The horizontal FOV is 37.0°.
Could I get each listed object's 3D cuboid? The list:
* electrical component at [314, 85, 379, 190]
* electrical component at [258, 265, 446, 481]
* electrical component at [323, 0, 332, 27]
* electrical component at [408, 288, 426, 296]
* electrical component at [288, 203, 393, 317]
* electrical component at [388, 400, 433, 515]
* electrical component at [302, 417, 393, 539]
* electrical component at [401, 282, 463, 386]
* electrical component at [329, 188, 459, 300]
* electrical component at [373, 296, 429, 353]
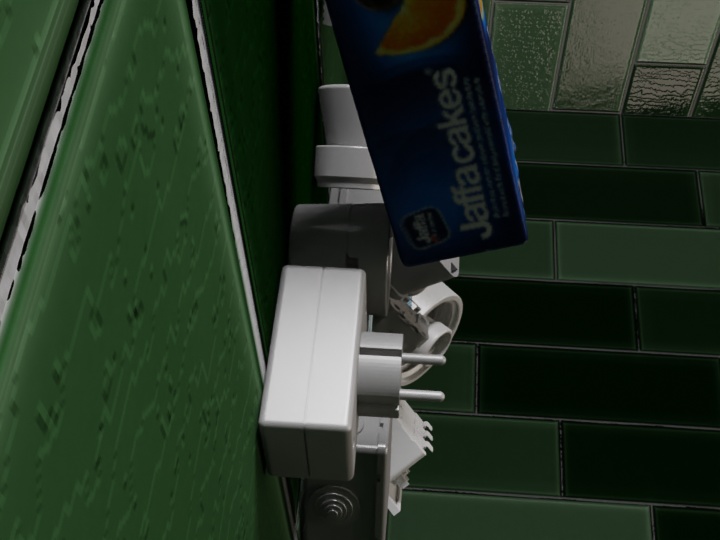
[{"bbox_3d":[-0.002,-0.073,0.596,0.045,0.045,0.055,-41,134,-85],"label":"electrical component"},{"bbox_3d":[0.000,0.046,0.473,0.047,0.076,0.083,89,6,-53],"label":"electrical component"},{"bbox_3d":[0.001,-0.163,0.581,0.043,0.043,0.081,-78,170,-69],"label":"electrical component"},{"bbox_3d":[0.022,-0.007,0.800,0.045,0.055,0.045,-18,-114,45],"label":"electrical component"},{"bbox_3d":[-0.009,-0.006,0.523,0.055,0.047,0.055,3,90,-87],"label":"electrical component"},{"bbox_3d":[0.016,0.127,0.803,0.078,0.063,0.121,52,4,0],"label":"electrical component"},{"bbox_3d":[-0.006,0.116,0.654,0.099,0.048,0.099,-81,173,-62],"label":"electrical component"},{"bbox_3d":[0.049,0.055,0.978,0.108,0.060,0.108,-39,150,-28],"label":"electrical component"},{"bbox_3d":[0.023,-0.046,0.714,0.078,0.057,0.113,46,36,-38],"label":"electrical component"},{"bbox_3d":[0.017,0.050,0.780,0.064,0.042,0.081,-44,-171,14],"label":"electrical component"}]
